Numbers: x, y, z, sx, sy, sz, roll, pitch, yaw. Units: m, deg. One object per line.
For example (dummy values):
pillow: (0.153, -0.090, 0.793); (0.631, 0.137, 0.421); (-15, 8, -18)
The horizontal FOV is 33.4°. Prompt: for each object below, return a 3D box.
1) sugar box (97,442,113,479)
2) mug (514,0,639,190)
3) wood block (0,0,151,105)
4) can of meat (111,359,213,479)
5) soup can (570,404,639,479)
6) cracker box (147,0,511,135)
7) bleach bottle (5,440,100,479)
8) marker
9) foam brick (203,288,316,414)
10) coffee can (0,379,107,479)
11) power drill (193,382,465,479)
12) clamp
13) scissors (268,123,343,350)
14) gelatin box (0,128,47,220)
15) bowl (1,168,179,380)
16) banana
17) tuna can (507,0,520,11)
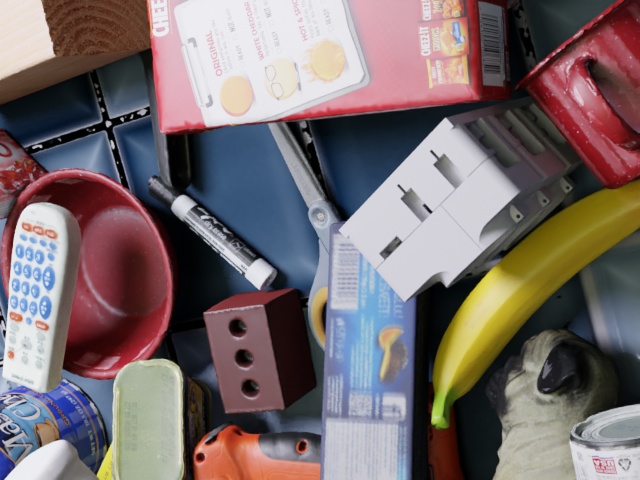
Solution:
sugar box: (-0.101, 0.234, 0.832); (0.176, 0.048, 0.093); (34, 114, 19)
mug: (0.165, -0.080, 0.587); (0.093, 0.117, 0.081); (-39, 87, 27)
wood block: (-0.225, -0.154, 0.766); (0.207, 0.090, 0.091); (-10, 96, 41)
can of meat: (-0.114, 0.142, 0.773); (0.057, 0.084, 0.102); (-5, 70, 5)
soup can: (0.179, 0.147, 0.581); (0.069, 0.068, 0.102); (-12, 94, 29)
cracker box: (0.001, -0.154, 0.634); (0.214, 0.072, 0.164); (-2, 95, 29)
bleach bottle: (-0.122, 0.251, 0.754); (0.250, 0.068, 0.103); (45, 146, -10)
marker: (-0.081, -0.008, 0.785); (0.121, 0.020, 0.020); (40, 116, 15)
foam brick: (-0.042, 0.078, 0.764); (0.053, 0.051, 0.078); (-9, 96, 28)
coffee can: (-0.252, 0.176, 0.845); (0.103, 0.140, 0.103); (6, 104, 26)
power drill: (0.011, 0.194, 0.739); (0.188, 0.057, 0.184); (-5, 91, 14)
clamp: (-0.111, -0.150, 0.759); (0.210, 0.036, 0.165); (50, 122, 13)
scissors: (-0.005, 0.001, 0.748); (0.202, 0.016, 0.096); (49, 117, 10)
gelatin box: (-0.259, -0.051, 0.828); (0.073, 0.089, 0.030); (42, 116, 14)
bowl: (-0.164, 0.022, 0.814); (0.162, 0.055, 0.162); (6, 104, 27)
banana: (0.131, 0.031, 0.654); (0.037, 0.070, 0.198); (35, 100, -30)
tuna can: (0.089, -0.175, 0.650); (0.086, 0.033, 0.086); (6, 104, 26)
